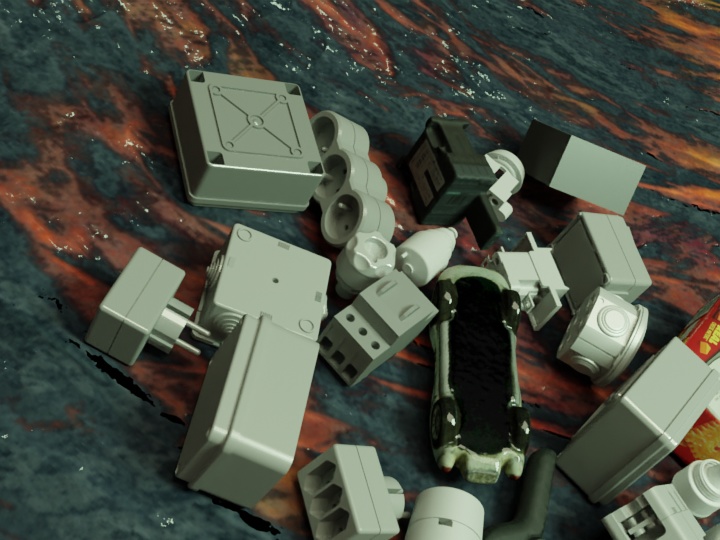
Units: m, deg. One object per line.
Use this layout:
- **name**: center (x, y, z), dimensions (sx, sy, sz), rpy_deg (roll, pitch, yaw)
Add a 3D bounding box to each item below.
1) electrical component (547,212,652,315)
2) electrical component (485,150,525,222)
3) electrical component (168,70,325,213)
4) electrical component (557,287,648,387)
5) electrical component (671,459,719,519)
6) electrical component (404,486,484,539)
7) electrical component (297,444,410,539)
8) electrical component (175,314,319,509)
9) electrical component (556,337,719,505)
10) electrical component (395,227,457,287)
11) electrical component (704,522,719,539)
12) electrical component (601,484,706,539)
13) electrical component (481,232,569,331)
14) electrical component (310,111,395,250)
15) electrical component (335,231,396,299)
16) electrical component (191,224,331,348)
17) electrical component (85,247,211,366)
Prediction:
- **electrical component**: center (0.229, 0.001, 1.011), dimensions (0.061, 0.061, 0.096), rpy_deg (4, 54, -29)
- **electrical component**: center (0.127, -0.084, 1.032), dimensions (0.066, 0.048, 0.055), rpy_deg (41, 53, 5)
- **electrical component**: center (-0.097, -0.108, 0.910), dimensions (0.109, 0.056, 0.108), rpy_deg (3, 54, -29)
- **electrical component**: center (0.214, 0.058, 0.945), dimensions (0.051, 0.080, 0.080), rpy_deg (30, 45, 1)
- **electrical component**: center (0.294, 0.180, 0.906), dimensions (0.043, 0.062, 0.043), rpy_deg (16, 49, -19)
- **electrical component**: center (0.060, 0.186, 0.758), dimensions (0.055, 0.055, 0.047), rpy_deg (26, 45, -10)
- **electrical component**: center (0.005, 0.164, 0.760), dimensions (0.077, 0.047, 0.065), rpy_deg (12, 48, -41)
- **electrical component**: center (-0.078, 0.096, 0.743), dimensions (0.057, 0.078, 0.113), rpy_deg (26, 46, -15)
- **electrical component**: center (0.227, 0.123, 0.880), dimensions (0.056, 0.108, 0.109), rpy_deg (44, 46, 11)
- **electrical component**: center (0.060, -0.016, 0.941), dimensions (0.040, 0.040, 0.078), rpy_deg (45, 45, 8)
- **electrical component**: center (0.312, 0.250, 0.862), dimensions (0.095, 0.059, 0.054), rpy_deg (43, 45, 7)
- **electrical component**: center (0.231, 0.203, 0.833), dimensions (0.055, 0.050, 0.089), rpy_deg (59, 16, 21)
- **electrical component**: center (0.145, 0.010, 0.969), dimensions (0.064, 0.042, 0.081), rpy_deg (-1, 55, -27)
- **electrical component**: center (-0.001, -0.071, 0.942), dimensions (0.074, 0.052, 0.138), rpy_deg (21, 43, -45)
- **electrical component**: center (0.000, 0.000, 0.877), dimensions (0.043, 0.062, 0.043), rpy_deg (16, 49, -19)
- **electrical component**: center (-0.073, 0.021, 0.827), dimensions (0.100, 0.048, 0.099), rpy_deg (22, 47, -14)
- **electrical component**: center (-0.145, 0.035, 0.773), dimensions (0.077, 0.047, 0.065), rpy_deg (30, 46, -6)
